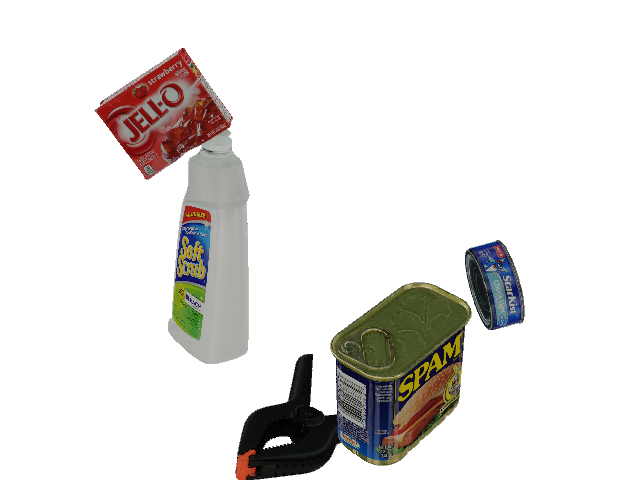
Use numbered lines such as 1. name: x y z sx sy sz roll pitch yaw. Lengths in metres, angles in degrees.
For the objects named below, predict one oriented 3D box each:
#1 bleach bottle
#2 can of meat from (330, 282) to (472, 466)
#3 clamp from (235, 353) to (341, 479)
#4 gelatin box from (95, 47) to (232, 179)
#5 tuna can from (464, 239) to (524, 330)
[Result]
1. bleach bottle: -0.116 0.001 1.131 0.067 0.251 0.103 -14 30 -32
2. can of meat: 0.055 0.091 0.726 0.058 0.084 0.101 27 43 34
3. clamp: -0.003 0.190 1.079 0.165 0.036 0.209 20 28 26
4. gelatin box: -0.129 -0.104 0.884 0.089 0.073 0.030 -30 18 13
5. tuna can: 0.172 0.045 1.058 0.033 0.086 0.086 -15 1 -3
